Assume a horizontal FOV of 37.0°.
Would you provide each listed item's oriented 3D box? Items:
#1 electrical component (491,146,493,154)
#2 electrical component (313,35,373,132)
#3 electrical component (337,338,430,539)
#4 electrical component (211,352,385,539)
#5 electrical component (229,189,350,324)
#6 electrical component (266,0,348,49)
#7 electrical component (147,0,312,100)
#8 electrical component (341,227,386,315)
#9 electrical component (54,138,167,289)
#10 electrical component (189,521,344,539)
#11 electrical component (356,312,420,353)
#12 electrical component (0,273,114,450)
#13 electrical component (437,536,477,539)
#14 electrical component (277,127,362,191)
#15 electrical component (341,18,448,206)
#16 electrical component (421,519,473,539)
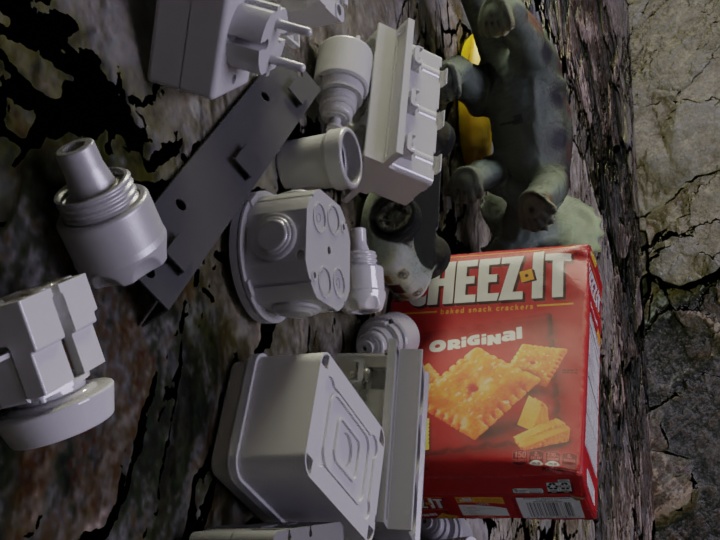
[{"bbox_3d":[0.147,-0.142,1.195,0.040,0.040,0.078,27,59,-66],"label":"electrical component"},{"bbox_3d":[-0.014,-0.130,0.763,0.040,0.040,0.078,55,35,-52],"label":"electrical component"},{"bbox_3d":[0.010,0.117,0.717,0.078,0.063,0.121,71,22,-61],"label":"electrical component"},{"bbox_3d":[-0.033,0.105,0.624,0.113,0.057,0.078,59,32,-49],"label":"electrical component"},{"bbox_3d":[-0.041,-0.009,0.642,0.080,0.051,0.080,-6,90,-70],"label":"electrical component"},{"bbox_3d":[-0.044,-0.171,0.660,0.081,0.064,0.042,22,64,-67],"label":"electrical component"},{"bbox_3d":[-0.062,-0.123,0.554,0.047,0.077,0.065,-50,155,-63],"label":"electrical component"},{"bbox_3d":[0.000,0.000,0.774,0.035,0.035,0.061,26,59,-66],"label":"electrical component"},{"bbox_3d":[-0.112,-0.026,0.469,0.043,0.043,0.062,-66,143,-53],"label":"electrical component"},{"bbox_3d":[-0.051,0.160,0.564,0.089,0.056,0.050,23,63,-67],"label":"electrical component"},{"bbox_3d":[0.016,0.053,0.794,0.078,0.040,0.040,-9,93,-70],"label":"electrical component"},{"bbox_3d":[-0.124,0.036,0.418,0.066,0.048,0.055,-36,111,-67],"label":"electrical component"},{"bbox_3d":[0.057,0.258,0.818,0.108,0.060,0.108,-5,90,-71],"label":"electrical component"},{"bbox_3d":[-0.027,-0.071,0.705,0.040,0.046,0.040,-6,90,-70],"label":"electrical component"},{"bbox_3d":[0.025,-0.114,0.803,0.063,0.079,0.121,20,58,-23],"label":"electrical component"},{"bbox_3d":[0.065,0.214,0.881,0.078,0.040,0.040,48,41,-57],"label":"electrical component"}]
